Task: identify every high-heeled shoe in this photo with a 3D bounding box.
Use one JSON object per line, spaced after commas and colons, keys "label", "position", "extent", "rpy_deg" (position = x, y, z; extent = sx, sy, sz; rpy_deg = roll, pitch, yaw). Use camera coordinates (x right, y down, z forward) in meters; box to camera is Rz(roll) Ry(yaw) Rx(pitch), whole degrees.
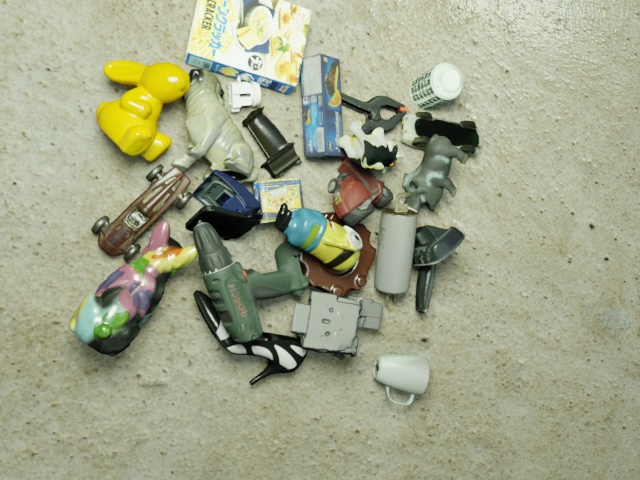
{"label": "high-heeled shoe", "position": [-0.127, 0.168, 1.044], "extent": [0.145, 0.086, 0.248], "rpy_deg": [-36, 107, -17]}

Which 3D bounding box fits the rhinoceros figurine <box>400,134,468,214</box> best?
{"label": "rhinoceros figurine", "position": [0.232, -0.127, 1.143], "extent": [0.112, 0.073, 0.190], "rpy_deg": [14, 109, -24]}

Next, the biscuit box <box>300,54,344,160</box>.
{"label": "biscuit box", "position": [0.005, -0.265, 1.087], "extent": [0.063, 0.059, 0.202], "rpy_deg": [-6, 94, -50]}

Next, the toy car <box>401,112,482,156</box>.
{"label": "toy car", "position": [0.272, -0.234, 1.194], "extent": [0.202, 0.056, 0.073], "rpy_deg": [6, 82, -20]}

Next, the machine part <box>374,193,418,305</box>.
{"label": "machine part", "position": [0.157, 0.021, 1.120], "extent": [0.079, 0.079, 0.243], "rpy_deg": [-2, 108, -19]}

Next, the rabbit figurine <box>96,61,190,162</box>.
{"label": "rabbit figurine", "position": [-0.306, -0.247, 0.955], "extent": [0.173, 0.122, 0.162], "rpy_deg": [-44, 74, 12]}

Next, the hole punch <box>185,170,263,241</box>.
{"label": "hole punch", "position": [-0.179, -0.062, 1.003], "extent": [0.115, 0.142, 0.092], "rpy_deg": [17, 59, -31]}

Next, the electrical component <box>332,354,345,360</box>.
{"label": "electrical component", "position": [0.026, 0.197, 1.103], "extent": [0.021, 0.063, 0.094], "rpy_deg": [-17, 95, -18]}

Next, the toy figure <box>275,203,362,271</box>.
{"label": "toy figure", "position": [-0.003, -0.005, 1.026], "extent": [0.180, 0.089, 0.082], "rpy_deg": [23, 43, -21]}

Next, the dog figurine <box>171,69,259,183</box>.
{"label": "dog figurine", "position": [-0.184, -0.215, 1.016], "extent": [0.172, 0.121, 0.190], "rpy_deg": [23, 67, -42]}

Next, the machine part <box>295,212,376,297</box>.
{"label": "machine part", "position": [0.030, 0.030, 1.109], "extent": [0.179, 0.056, 0.179], "rpy_deg": [0, 89, -19]}

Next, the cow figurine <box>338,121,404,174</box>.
{"label": "cow figurine", "position": [0.119, -0.176, 1.091], "extent": [0.167, 0.068, 0.098], "rpy_deg": [2, 49, -50]}

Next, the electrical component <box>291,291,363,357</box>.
{"label": "electrical component", "position": [0.012, 0.163, 1.050], "extent": [0.134, 0.058, 0.115], "rpy_deg": [8, 72, -1]}

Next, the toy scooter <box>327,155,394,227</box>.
{"label": "toy scooter", "position": [0.070, -0.108, 1.095], "extent": [0.135, 0.075, 0.184], "rpy_deg": [54, 38, 2]}

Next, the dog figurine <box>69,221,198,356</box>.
{"label": "dog figurine", "position": [-0.312, 0.075, 0.933], "extent": [0.108, 0.191, 0.219], "rpy_deg": [40, 93, -9]}

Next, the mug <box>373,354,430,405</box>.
{"label": "mug", "position": [0.167, 0.293, 1.151], "extent": [0.107, 0.081, 0.109], "rpy_deg": [13, 91, -7]}

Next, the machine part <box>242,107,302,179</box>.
{"label": "machine part", "position": [-0.101, -0.195, 1.073], "extent": [0.084, 0.039, 0.138], "rpy_deg": [-35, 102, -11]}

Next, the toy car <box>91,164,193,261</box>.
{"label": "toy car", "position": [-0.320, -0.050, 0.975], "extent": [0.202, 0.053, 0.089], "rpy_deg": [-43, 101, 0]}

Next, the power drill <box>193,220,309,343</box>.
{"label": "power drill", "position": [-0.122, 0.059, 0.999], "extent": [0.207, 0.086, 0.232], "rpy_deg": [-18, 94, -52]}

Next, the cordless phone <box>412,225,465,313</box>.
{"label": "cordless phone", "position": [0.233, 0.064, 1.131], "extent": [0.089, 0.146, 0.184], "rpy_deg": [9, 85, -11]}
